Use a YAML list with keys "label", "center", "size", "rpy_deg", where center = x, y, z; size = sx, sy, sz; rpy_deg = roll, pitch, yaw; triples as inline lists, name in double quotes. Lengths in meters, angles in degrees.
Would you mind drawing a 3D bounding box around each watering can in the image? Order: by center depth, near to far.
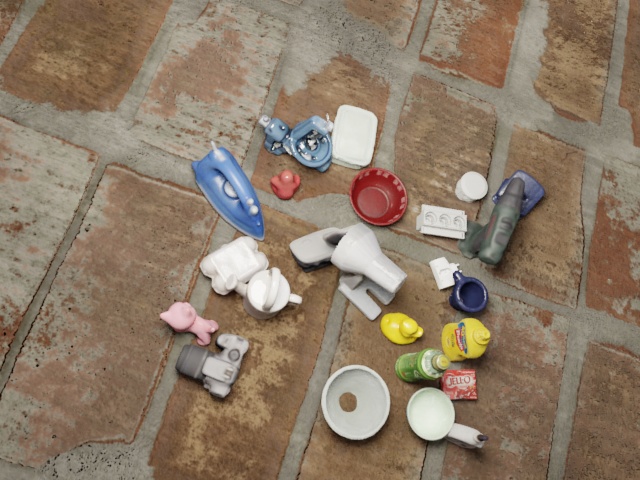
- label: "watering can"
  center: [-0.127, 0.121, 1.317]
  size: [0.173, 0.194, 0.101]
  rpy_deg: [-7, 76, -15]

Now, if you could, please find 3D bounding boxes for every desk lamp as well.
- label: "desk lamp"
  center: [0.116, 0.075, 1.379]
  size: [0.203, 0.213, 0.118]
  rpy_deg: [44, 70, 2]

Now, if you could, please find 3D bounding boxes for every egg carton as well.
- label: "egg carton"
  center: [-0.206, 0.059, 1.382]
  size: [0.150, 0.069, 0.107]
  rpy_deg: [-33, 84, -20]

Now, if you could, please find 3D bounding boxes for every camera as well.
- label: "camera"
  center: [-0.246, 0.271, 1.295]
  size: [0.137, 0.100, 0.143]
  rpy_deg: [23, 71, -6]

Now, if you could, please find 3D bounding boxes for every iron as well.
- label: "iron"
  center: [-0.203, -0.121, 1.395]
  size: [0.119, 0.141, 0.258]
  rpy_deg: [-34, 85, -20]

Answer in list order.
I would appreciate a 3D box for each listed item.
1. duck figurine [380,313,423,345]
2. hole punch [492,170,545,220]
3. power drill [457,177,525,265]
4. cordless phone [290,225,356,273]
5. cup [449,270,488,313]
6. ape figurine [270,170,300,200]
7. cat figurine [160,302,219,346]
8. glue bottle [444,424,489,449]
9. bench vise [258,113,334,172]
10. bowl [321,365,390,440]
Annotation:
- label: "duck figurine"
  center: [0.208, 0.217, 1.429]
  size: [0.104, 0.086, 0.077]
  rpy_deg: [24, 70, -6]
- label: "hole punch"
  center: [0.558, -0.126, 1.609]
  size: [0.108, 0.091, 0.101]
  rpy_deg: [39, 70, 0]
- label: "power drill"
  center: [0.445, -0.035, 1.493]
  size: [0.076, 0.208, 0.230]
  rpy_deg: [22, 71, -6]
- label: "cordless phone"
  center: [0.013, 0.005, 1.389]
  size: [0.148, 0.185, 0.094]
  rpy_deg: [-23, 81, -18]
- label: "cup"
  center: [0.367, 0.138, 1.486]
  size: [0.092, 0.095, 0.118]
  rpy_deg: [-30, 83, -19]
- label: "ape figurine"
  center: [-0.086, -0.149, 1.458]
  size: [0.078, 0.092, 0.076]
  rpy_deg: [12, 72, -10]
- label: "cat figurine"
  center: [-0.294, 0.184, 1.300]
  size: [0.128, 0.117, 0.067]
  rpy_deg: [27, 70, -5]
- label: "glue bottle"
  center: [0.351, 0.464, 1.348]
  size: [0.078, 0.173, 0.037]
  rpy_deg: [30, 70, -3]
- label: "bench vise"
  center: [-0.053, -0.255, 1.428]
  size: [0.207, 0.219, 0.121]
  rpy_deg: [9, 72, -11]
- label: "bowl"
  center: [0.077, 0.383, 1.356]
  size: [0.168, 0.074, 0.167]
  rpy_deg: [4, 74, -13]
